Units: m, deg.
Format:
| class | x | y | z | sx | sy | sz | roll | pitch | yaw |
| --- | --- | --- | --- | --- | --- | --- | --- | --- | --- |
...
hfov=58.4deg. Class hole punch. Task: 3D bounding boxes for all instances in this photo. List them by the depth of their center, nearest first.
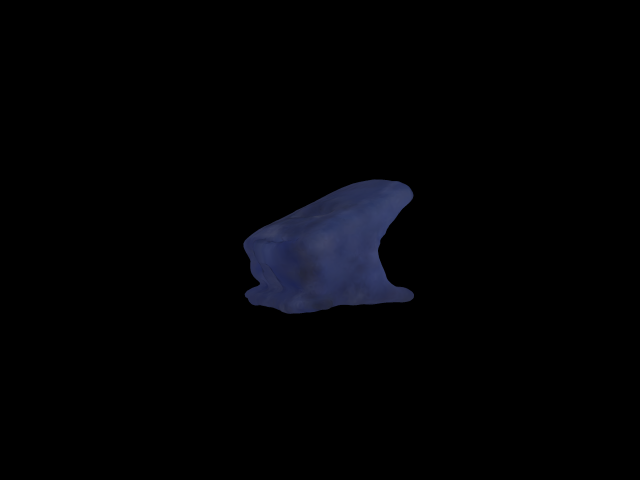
| class | x | y | z | sx | sy | sz | roll | pitch | yaw |
| --- | --- | --- | --- | --- | --- | --- | --- | --- | --- |
| hole punch | 0.004 | 0.001 | 0.400 | 0.101 | 0.091 | 0.108 | 0 | 0 | -31 |
